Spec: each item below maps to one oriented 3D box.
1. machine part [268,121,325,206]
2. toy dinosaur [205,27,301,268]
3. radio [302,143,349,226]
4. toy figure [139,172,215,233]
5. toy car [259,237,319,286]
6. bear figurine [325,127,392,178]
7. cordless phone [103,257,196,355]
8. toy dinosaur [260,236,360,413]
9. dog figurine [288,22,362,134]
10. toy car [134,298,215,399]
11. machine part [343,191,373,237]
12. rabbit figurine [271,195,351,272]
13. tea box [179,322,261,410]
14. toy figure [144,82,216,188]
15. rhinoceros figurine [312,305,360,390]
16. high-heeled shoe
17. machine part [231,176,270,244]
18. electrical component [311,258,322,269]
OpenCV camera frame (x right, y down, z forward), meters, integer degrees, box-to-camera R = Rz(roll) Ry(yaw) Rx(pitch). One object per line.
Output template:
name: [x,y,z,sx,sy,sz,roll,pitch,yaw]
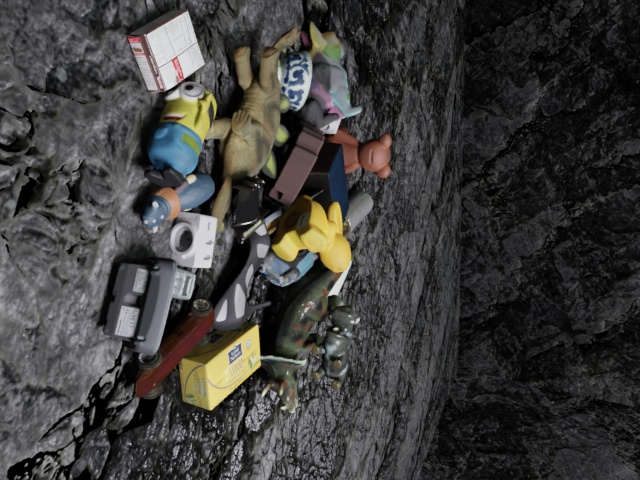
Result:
machine part: [-0.051,-0.158,1.111,0.179,0.056,0.179,-60,-168,22]
toy dinosaur: [-0.134,-0.181,0.984,0.471,0.105,0.198,-65,156,-11]
radio: [0.017,-0.119,1.309,0.229,0.073,0.131,81,22,-49]
toy figure: [-0.233,-0.063,0.859,0.154,0.058,0.064,-38,124,-50]
toy car: [-0.072,0.047,1.171,0.162,0.109,0.103,-55,176,-44]
bear figurine: [0.100,-0.222,1.350,0.132,0.196,0.120,-35,125,-58]
cordless phone: [-0.251,0.104,0.856,0.184,0.089,0.146,54,46,-79]
toy dinosaur: [-0.038,0.164,1.168,0.404,0.131,0.192,-68,164,6]
dog figurine: [-0.010,-0.359,1.188,0.191,0.108,0.219,-24,100,-13]
toy car: [-0.246,0.178,0.901,0.202,0.053,0.089,-48,158,-48]
machine part: [0.083,-0.074,1.494,0.243,0.079,0.079,-46,137,-53]
rabbit figurine: [-0.002,-0.003,1.119,0.173,0.122,0.162,40,35,-29]
tea box: [-0.186,0.231,1.022,0.169,0.068,0.098,-34,128,-56]
toy figure: [-0.217,-0.164,0.836,0.089,0.082,0.180,111,-11,-67]
rhinoceros figurine: [0.040,0.229,1.158,0.112,0.073,0.190,-33,137,-48]
high-heeled shoe: [-0.171,0.046,1.038,0.145,0.086,0.248,-8,87,-33]
machine part: [-0.126,-0.058,0.968,0.084,0.039,0.138,-41,155,-31]
electrical component: [-0.016,0.035,1.311,0.119,0.075,0.047,-71,157,-56]
